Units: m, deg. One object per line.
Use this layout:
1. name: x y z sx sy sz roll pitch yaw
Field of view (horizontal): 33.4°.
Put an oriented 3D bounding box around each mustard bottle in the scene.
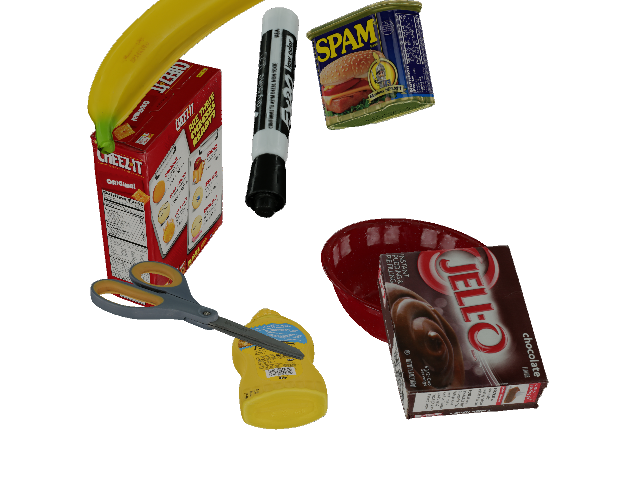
1. mustard bottle: -0.053 0.137 1.236 0.096 0.058 0.191 -7 31 -7

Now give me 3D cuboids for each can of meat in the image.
1. can of meat: 0.042 -0.143 0.884 0.057 0.084 0.102 -8 -3 -45

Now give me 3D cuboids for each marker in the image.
1. marker: -0.023 -0.063 0.518 0.020 0.121 0.020 2 -33 1

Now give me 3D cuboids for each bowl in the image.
1. bowl: 0.078 0.044 0.908 0.162 0.055 0.162 5 30 -3

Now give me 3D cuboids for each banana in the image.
1. banana: -0.086 -0.135 0.698 0.070 0.197 0.037 38 -12 28

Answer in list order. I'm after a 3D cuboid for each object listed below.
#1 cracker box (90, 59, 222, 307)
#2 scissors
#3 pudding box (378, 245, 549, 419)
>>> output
1. cracker box: -0.168 -0.060 1.131 0.072 0.214 0.164 16 43 15
2. scissors: -0.103 0.058 0.946 0.202 0.016 0.096 12 28 7
3. pudding box: 0.089 0.058 0.696 0.090 0.113 0.039 -5 -37 -5
